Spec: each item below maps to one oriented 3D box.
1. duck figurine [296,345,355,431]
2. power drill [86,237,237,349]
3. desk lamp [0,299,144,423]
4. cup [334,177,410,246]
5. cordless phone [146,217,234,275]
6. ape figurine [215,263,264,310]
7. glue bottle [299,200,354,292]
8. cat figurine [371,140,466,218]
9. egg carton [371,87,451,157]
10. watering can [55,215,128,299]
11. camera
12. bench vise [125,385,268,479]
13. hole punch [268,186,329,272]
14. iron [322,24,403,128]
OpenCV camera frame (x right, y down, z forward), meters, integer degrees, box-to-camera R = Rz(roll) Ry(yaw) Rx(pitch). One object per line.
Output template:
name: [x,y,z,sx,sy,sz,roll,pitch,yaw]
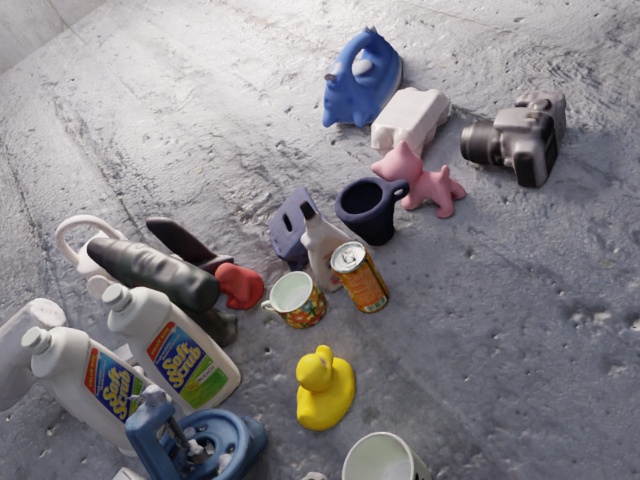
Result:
duck figurine: [-0.004,0.187,0.741,0.077,0.086,0.105,7,56,33]
power drill: [-0.225,0.083,0.866,0.228,0.209,0.076,10,57,35]
desk lamp: [-0.415,0.187,0.874,0.203,0.214,0.117,-30,44,2]
cup: [0.091,-0.042,0.887,0.117,0.095,0.091,-24,44,8]
cordless phone: [-0.245,0.017,0.953,0.147,0.186,0.094,-2,51,27]
ape figurine: [-0.135,0.070,0.913,0.076,0.092,0.077,-34,44,-3]
glue bottle: [0.008,0.003,0.836,0.078,0.174,0.037,-38,44,-6]
cat figurine: [0.150,-0.102,0.891,0.127,0.118,0.067,14,60,37]
egg carton: [0.160,-0.207,1.015,0.107,0.070,0.150,17,61,38]
watering can: [-0.374,0.034,1.002,0.101,0.195,0.172,-43,45,-11]
camera: [0.294,-0.167,0.883,0.136,0.101,0.143,11,58,35]
bench vise: [-0.161,0.272,0.654,0.121,0.220,0.207,0,52,29]
hole punch: [-0.037,-0.018,0.938,0.101,0.091,0.108,-30,44,2]
iron: [0.083,-0.339,1.122,0.118,0.142,0.258,8,56,34]
